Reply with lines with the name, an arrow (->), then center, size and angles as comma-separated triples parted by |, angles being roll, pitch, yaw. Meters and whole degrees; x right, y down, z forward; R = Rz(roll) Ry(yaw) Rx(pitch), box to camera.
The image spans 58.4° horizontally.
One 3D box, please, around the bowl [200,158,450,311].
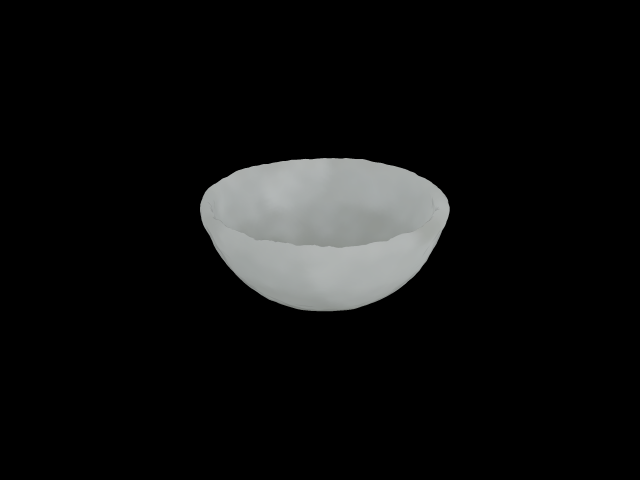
bowl -> 0.004, 0.001, 0.400 | 0.167, 0.075, 0.167 | 0, 26, 0
